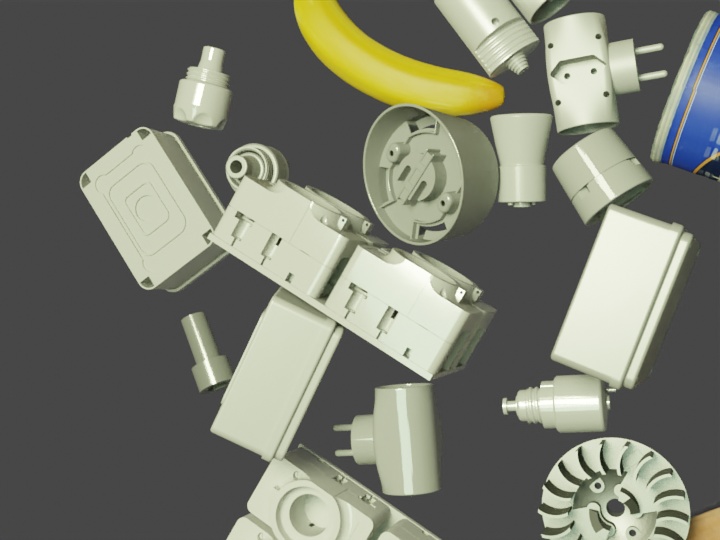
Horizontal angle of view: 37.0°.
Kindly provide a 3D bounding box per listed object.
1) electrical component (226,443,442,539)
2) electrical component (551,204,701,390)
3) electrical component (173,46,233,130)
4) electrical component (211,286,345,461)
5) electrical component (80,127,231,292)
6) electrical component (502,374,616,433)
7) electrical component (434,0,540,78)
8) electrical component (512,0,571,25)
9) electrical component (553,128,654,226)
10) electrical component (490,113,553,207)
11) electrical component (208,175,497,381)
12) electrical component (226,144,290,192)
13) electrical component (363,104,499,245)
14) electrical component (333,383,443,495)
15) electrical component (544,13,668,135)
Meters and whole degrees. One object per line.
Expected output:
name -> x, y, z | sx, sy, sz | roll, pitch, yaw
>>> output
electrical component -> -0.005, 0.227, 0.792 | 0.186, 0.060, 0.105 | 32, 99, 16
electrical component -> 0.178, 0.018, 0.712 | 0.056, 0.109, 0.108 | 22, 96, 20
electrical component -> -0.121, -0.143, 0.845 | 0.043, 0.043, 0.062 | 13, 92, 18
electrical component -> -0.056, 0.069, 0.782 | 0.056, 0.108, 0.108 | 25, 97, -1
electrical component -> -0.155, -0.047, 0.847 | 0.078, 0.057, 0.113 | -36, 79, 14
electrical component -> 0.140, 0.095, 0.759 | 0.078, 0.040, 0.040 | -5, 88, 18
electrical component -> 0.094, -0.175, 0.776 | 0.043, 0.043, 0.081 | -37, 79, 14
electrical component -> 0.130, -0.230, 0.765 | 0.079, 0.043, 0.077 | -38, 79, 14
electrical component -> 0.167, -0.065, 0.746 | 0.055, 0.055, 0.047 | -35, 76, 14
electrical component -> 0.116, -0.078, 0.770 | 0.044, 0.044, 0.065 | 0, 94, 18
electrical component -> 0.000, 0.000, 0.771 | 0.186, 0.105, 0.060 | 32, 98, 16
electrical component -> -0.082, -0.075, 0.821 | 0.043, 0.062, 0.043 | 0, 89, 18
electrical component -> 0.048, -0.067, 0.769 | 0.099, 0.064, 0.099 | 3, 95, 40
electrical component -> 0.018, 0.125, 0.795 | 0.079, 0.044, 0.077 | -5, 88, 18
electrical component -> 0.173, -0.139, 0.750 | 0.079, 0.043, 0.077 | -8, 87, 18
